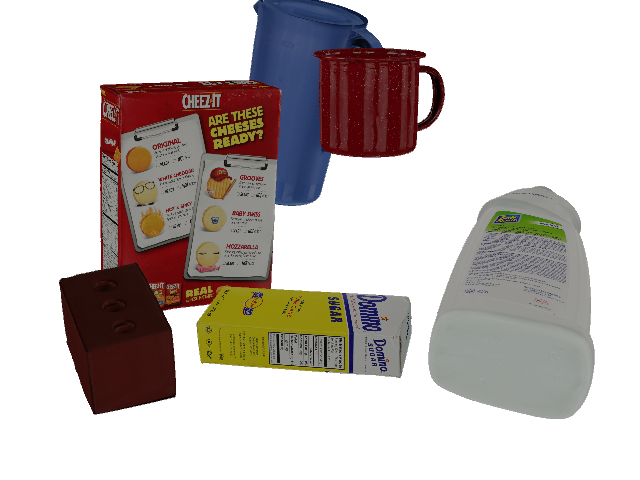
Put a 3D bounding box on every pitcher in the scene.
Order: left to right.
[{"bbox_3d":[-0.022,-0.166,1.300,0.144,0.243,0.149,5,23,-15],"label":"pitcher"}]

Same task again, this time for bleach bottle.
[{"bbox_3d":[0.147,0.023,0.745,0.103,0.068,0.250,12,28,14],"label":"bleach bottle"}]

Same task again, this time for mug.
[{"bbox_3d":[0.051,-0.116,0.891,0.117,0.081,0.093,-7,17,-25],"label":"mug"}]

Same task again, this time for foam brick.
[{"bbox_3d":[-0.126,0.060,0.657,0.052,0.051,0.078,-12,36,-22],"label":"foam brick"}]

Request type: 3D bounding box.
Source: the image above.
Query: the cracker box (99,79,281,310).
[{"bbox_3d":[-0.128,-0.045,1.035,0.163,0.214,0.072,-6,19,-29],"label":"cracker box"}]

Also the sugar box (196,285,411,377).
[{"bbox_3d":[-0.011,0.077,0.934,0.176,0.048,0.093,0,19,10],"label":"sugar box"}]
